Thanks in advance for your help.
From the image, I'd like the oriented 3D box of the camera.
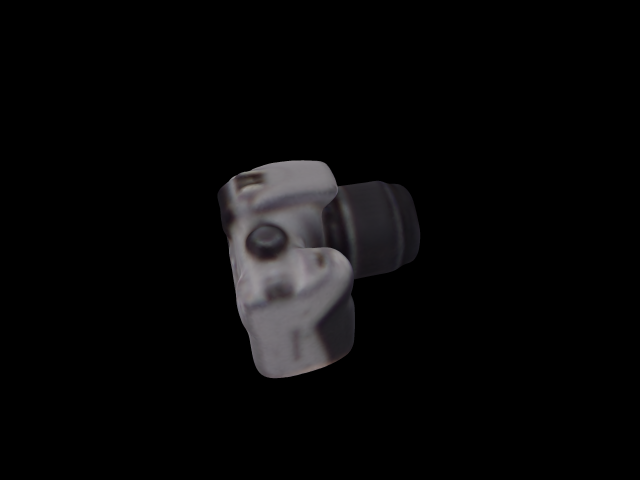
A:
[{"bbox_3d":[0.004,0.001,0.400,0.137,0.101,0.143,-10,43,-11],"label":"camera"}]
